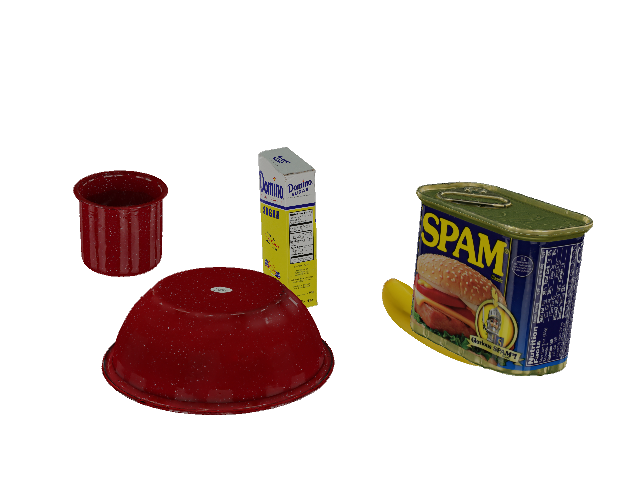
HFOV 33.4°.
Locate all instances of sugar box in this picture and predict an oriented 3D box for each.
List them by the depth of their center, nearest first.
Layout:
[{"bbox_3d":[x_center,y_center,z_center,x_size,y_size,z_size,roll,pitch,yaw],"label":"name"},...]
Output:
[{"bbox_3d":[-0.039,-0.014,1.275,0.048,0.176,0.093,-13,25,-19],"label":"sugar box"}]

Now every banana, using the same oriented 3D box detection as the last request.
[{"bbox_3d":[0.117,0.082,1.029,0.069,0.037,0.198,1,18,-45],"label":"banana"}]

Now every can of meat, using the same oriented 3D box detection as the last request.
[{"bbox_3d":[0.096,0.020,0.593,0.057,0.084,0.102,-7,20,-33],"label":"can of meat"}]

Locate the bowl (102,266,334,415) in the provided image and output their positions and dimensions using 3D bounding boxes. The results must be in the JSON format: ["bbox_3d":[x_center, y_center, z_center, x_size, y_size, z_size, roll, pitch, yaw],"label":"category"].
[{"bbox_3d":[-0.069,0.059,0.735,0.162,0.055,0.162,2,19,-1],"label":"bowl"}]

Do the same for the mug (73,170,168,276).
[{"bbox_3d":[-0.200,-0.021,1.089,0.093,0.081,0.117,5,26,1],"label":"mug"}]
